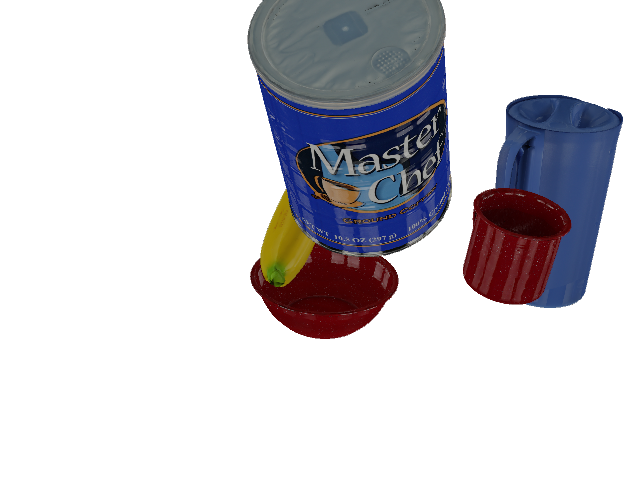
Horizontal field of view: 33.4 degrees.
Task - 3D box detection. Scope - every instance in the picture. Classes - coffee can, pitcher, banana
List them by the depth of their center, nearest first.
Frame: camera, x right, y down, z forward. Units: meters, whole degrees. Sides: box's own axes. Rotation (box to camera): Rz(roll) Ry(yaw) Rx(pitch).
[{"bbox_3d":[0.022,-0.071,0.604,0.103,0.102,0.140,0,-34,9],"label":"coffee can"},{"bbox_3d":[-0.002,-0.037,0.814,0.037,0.197,0.070,33,-27,-19],"label":"banana"},{"bbox_3d":[0.271,-0.042,1.278,0.149,0.243,0.145,2,26,0],"label":"pitcher"}]

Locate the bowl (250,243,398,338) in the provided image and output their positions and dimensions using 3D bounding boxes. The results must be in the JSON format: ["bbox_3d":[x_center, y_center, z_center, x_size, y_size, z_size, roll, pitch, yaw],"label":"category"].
[{"bbox_3d":[0.003,0.061,1.171,0.162,0.055,0.162,2,28,-1],"label":"bowl"}]

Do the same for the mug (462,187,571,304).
[{"bbox_3d":[0.178,0.001,1.029,0.093,0.081,0.117,-6,35,-24],"label":"mug"}]
